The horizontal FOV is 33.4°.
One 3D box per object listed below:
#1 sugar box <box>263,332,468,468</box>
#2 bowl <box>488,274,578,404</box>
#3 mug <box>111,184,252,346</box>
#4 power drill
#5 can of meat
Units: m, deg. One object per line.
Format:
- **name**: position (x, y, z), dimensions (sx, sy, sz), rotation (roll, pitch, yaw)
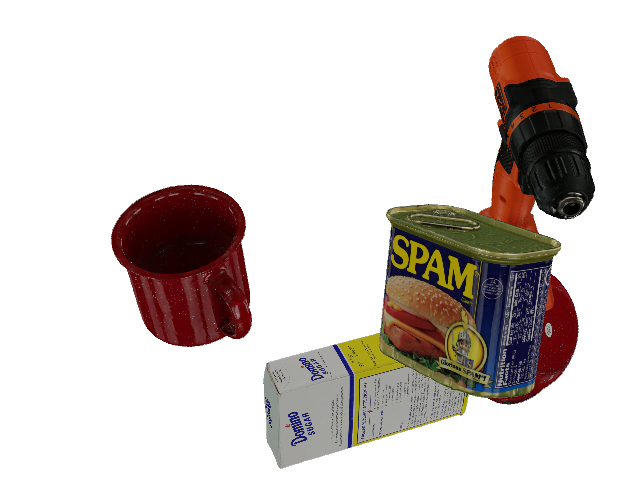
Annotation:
- **sugar box**: position (0.041, 0.126, 0.902), dimensions (0.176, 0.093, 0.048), rotation (-11, 39, -15)
- **bowl**: position (0.216, 0.092, 1.109), dimensions (0.161, 0.162, 0.055), rotation (0, -2, -34)
- **mug**: position (-0.086, 0.027, 0.752), dimensions (0.093, 0.081, 0.117), rotation (-34, 51, -26)
- **power drill**: position (0.157, -0.033, 0.801), dimensions (0.057, 0.188, 0.184), rotation (-1, 43, -2)
- **can of meat**: position (0.079, 0.032, 0.596), dimensions (0.057, 0.084, 0.102), rotation (-6, 19, -36)
